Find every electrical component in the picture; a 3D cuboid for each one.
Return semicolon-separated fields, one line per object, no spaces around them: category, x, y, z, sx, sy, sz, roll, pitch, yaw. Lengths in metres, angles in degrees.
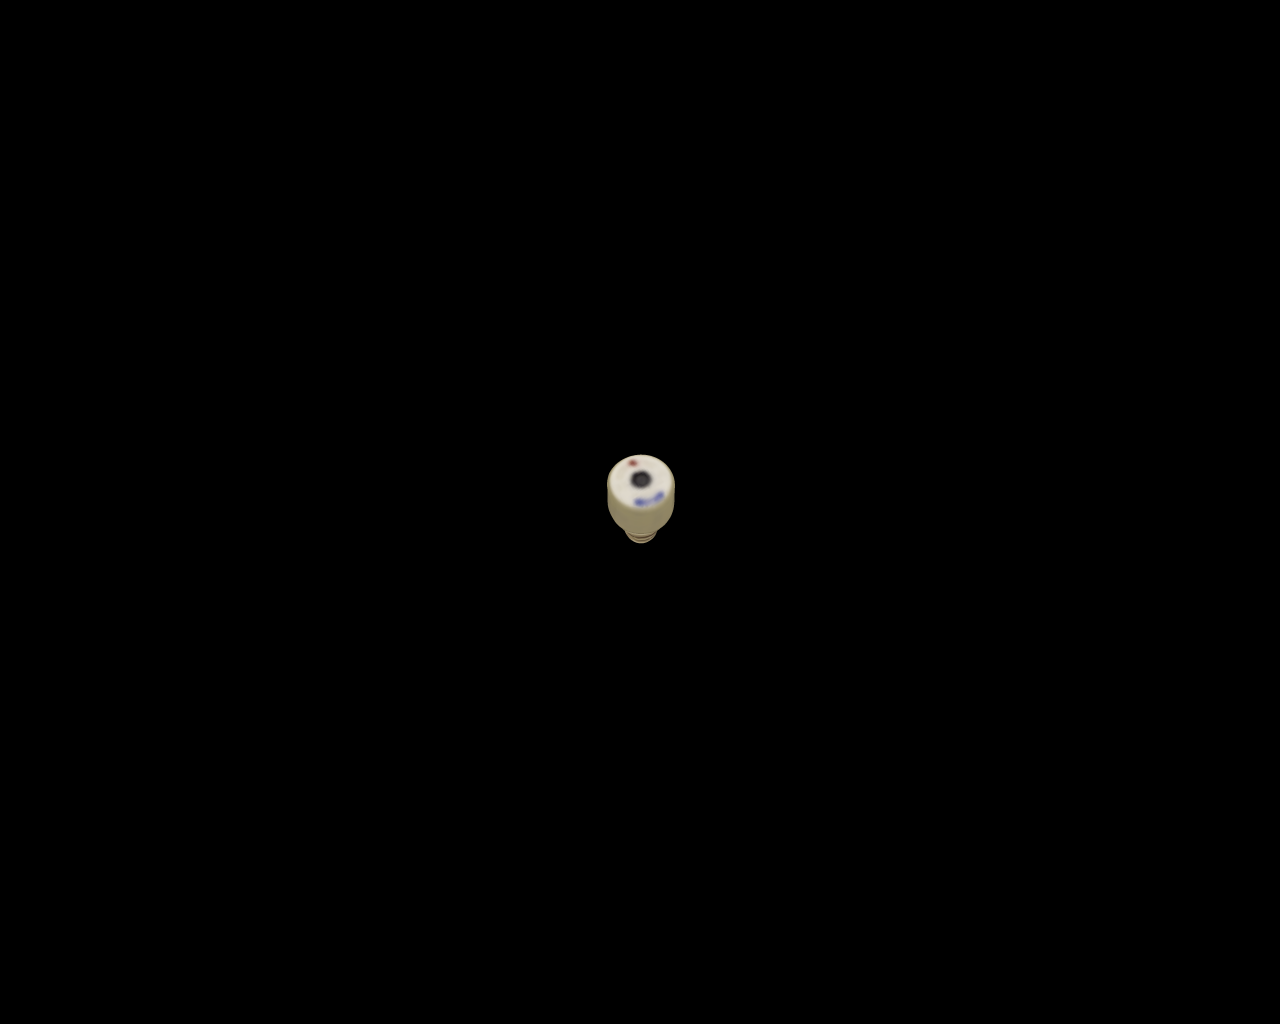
electrical component;0.001;-0.003;0.650;0.040;0.040;0.078;0;-29;0
